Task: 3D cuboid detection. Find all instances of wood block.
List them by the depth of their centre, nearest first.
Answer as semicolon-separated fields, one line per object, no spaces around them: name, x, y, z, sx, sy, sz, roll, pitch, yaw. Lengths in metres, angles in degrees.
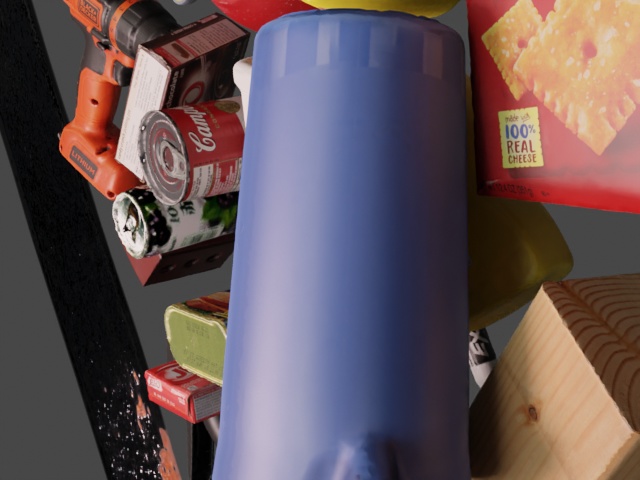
wood block;0.130;0.121;0.560;0.206;0.090;0.091;111;146;-42

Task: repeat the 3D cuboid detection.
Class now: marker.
marker;0.095;0.059;0.661;0.020;0.020;0.121;-32;76;55

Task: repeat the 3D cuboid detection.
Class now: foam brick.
foam brick;-0.116;-0.002;0.885;0.053;0.078;0.051;-47;63;52

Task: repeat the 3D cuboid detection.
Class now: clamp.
clamp;-0.108;0.153;0.972;0.120;0.039;0.171;-28;77;50

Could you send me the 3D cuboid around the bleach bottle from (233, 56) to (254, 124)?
bleach bottle;-0.005;0.001;0.743;0.103;0.067;0.251;25;125;48

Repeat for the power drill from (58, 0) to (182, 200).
power drill;-0.171;-0.131;0.933;0.185;0.057;0.188;42;133;35

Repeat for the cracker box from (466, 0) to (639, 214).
cracker box;0.142;-0.120;0.476;0.164;0.071;0.214;12;112;52

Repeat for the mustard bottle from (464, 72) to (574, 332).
mustard bottle;0.066;-0.045;0.625;0.096;0.058;0.192;-44;67;50

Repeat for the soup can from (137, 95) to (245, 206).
soup can;-0.071;-0.068;0.772;0.069;0.102;0.068;26;124;48

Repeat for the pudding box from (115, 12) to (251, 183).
pudding box;-0.105;-0.108;0.811;0.039;0.089;0.114;35;133;17

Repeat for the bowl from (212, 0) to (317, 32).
bowl;-0.046;-0.209;0.723;0.162;0.055;0.162;26;123;48

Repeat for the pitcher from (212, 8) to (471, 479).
pitcher;0.013;0.011;0.557;0.149;0.144;0.243;3;91;37

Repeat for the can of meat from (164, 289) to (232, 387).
can of meat;-0.061;0.071;0.830;0.102;0.083;0.057;12;112;53

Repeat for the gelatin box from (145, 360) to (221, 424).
gelatin box;-0.089;0.115;0.882;0.073;0.089;0.030;15;116;52

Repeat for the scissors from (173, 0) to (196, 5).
scissors;-0.091;-0.255;0.804;0.202;0.016;0.096;-37;74;54
